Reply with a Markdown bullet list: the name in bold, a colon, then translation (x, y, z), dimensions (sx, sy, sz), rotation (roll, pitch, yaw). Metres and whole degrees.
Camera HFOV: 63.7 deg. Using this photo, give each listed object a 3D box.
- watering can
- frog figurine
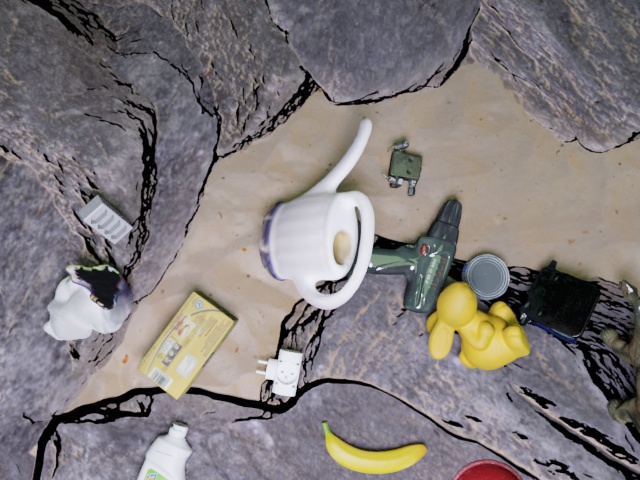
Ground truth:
- **watering can**: translation (0.003, -0.047, 0.938), dimensions (0.223, 0.103, 0.353), rotation (-6, 68, 34)
- **frog figurine**: translation (-0.426, 0.126, 0.949), dimensions (0.137, 0.125, 0.157), rotation (34, 118, -5)
